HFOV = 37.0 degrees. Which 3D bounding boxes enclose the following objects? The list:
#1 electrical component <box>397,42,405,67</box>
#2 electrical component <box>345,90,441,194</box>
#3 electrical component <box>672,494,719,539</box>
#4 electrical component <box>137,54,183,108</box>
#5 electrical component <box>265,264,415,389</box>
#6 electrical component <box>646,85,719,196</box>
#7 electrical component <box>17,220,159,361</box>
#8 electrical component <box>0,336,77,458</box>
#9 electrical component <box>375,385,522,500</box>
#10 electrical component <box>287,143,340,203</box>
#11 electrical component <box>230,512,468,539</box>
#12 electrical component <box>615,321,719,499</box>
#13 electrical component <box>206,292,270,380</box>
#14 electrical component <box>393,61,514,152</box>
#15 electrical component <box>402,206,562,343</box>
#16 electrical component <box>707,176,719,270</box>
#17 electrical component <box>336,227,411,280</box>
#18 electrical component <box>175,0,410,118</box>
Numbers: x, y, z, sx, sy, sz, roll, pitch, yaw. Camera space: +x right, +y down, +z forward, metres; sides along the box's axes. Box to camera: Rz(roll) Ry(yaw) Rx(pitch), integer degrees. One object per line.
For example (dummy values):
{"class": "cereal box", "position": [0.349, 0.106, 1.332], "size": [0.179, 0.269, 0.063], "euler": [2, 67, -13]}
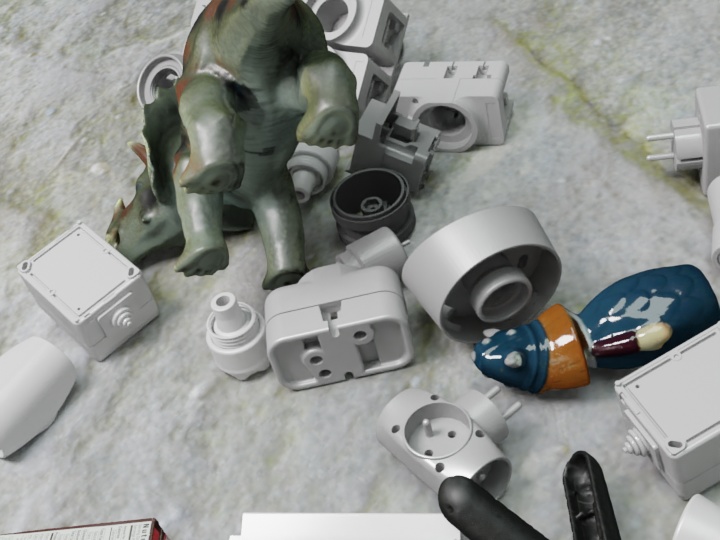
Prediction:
{"class": "electrical component", "position": [-0.011, -0.205, 0.982], "size": [0.079, 0.044, 0.077], "euler": [-27, 44, -11]}
{"class": "electrical component", "position": [0.027, -0.094, 0.844], "size": [0.064, 0.081, 0.042], "euler": [23, 53, 6]}
{"class": "electrical component", "position": [0.197, 0.149, 0.566], "size": [0.055, 0.045, 0.045], "euler": [18, 54, 30]}
{"class": "electrical component", "position": [-0.149, -0.148, 0.902], "size": [0.078, 0.057, 0.058], "euler": [-37, 66, 21]}
{"class": "electrical component", "position": [-0.015, 0.036, 0.735], "size": [0.095, 0.053, 0.059], "euler": [-13, 44, 4]}
{"class": "electrical component", "position": [0.246, -0.092, 0.777], "size": [0.077, 0.065, 0.047], "euler": [-6, 45, 11]}
{"class": "electrical component", "position": [-0.197, 0.021, 0.804], "size": [0.062, 0.061, 0.096], "euler": [-41, 57, -21]}
{"class": "electrical component", "position": [-0.255, 0.084, 0.764], "size": [0.079, 0.044, 0.077], "euler": [16, 53, 30]}
{"class": "electrical component", "position": [0.063, 0.099, 0.655], "size": [0.079, 0.044, 0.077], "euler": [-36, 47, -20]}
{"class": "electrical component", "position": [-0.042, -0.082, 0.869], "size": [0.043, 0.043, 0.062], "euler": [0, 48, 17]}
{"class": "electrical component", "position": [-0.002, 0.168, 0.590], "size": [0.121, 0.078, 0.063], "euler": [-3, 67, 14]}
{"class": "electrical component", "position": [0.196, 0.085, 0.623], "size": [0.096, 0.061, 0.061], "euler": [-30, 45, -2]}
{"class": "electrical component", "position": [-0.086, 0.042, 0.743], "size": [0.043, 0.062, 0.043], "euler": [-8, 44, 8]}
{"class": "electrical component", "position": [0.075, -0.134, 0.881], "size": [0.089, 0.050, 0.055], "euler": [3, 47, 19]}
{"class": "electrical component", "position": [0.082, 0.000, 0.715], "size": [0.099, 0.099, 0.064], "euler": [-24, 51, -8]}
{"class": "electrical component", "position": [0.258, -0.029, 0.730], "size": [0.044, 0.044, 0.065], "euler": [2, 51, 19]}
{"class": "electrical component", "position": [0.000, 0.000, 0.776], "size": [0.078, 0.040, 0.040], "euler": [-28, 45, -12]}
{"class": "electrical component", "position": [-0.064, -0.192, 0.939], "size": [0.186, 0.060, 0.105], "euler": [12, 84, 27]}
